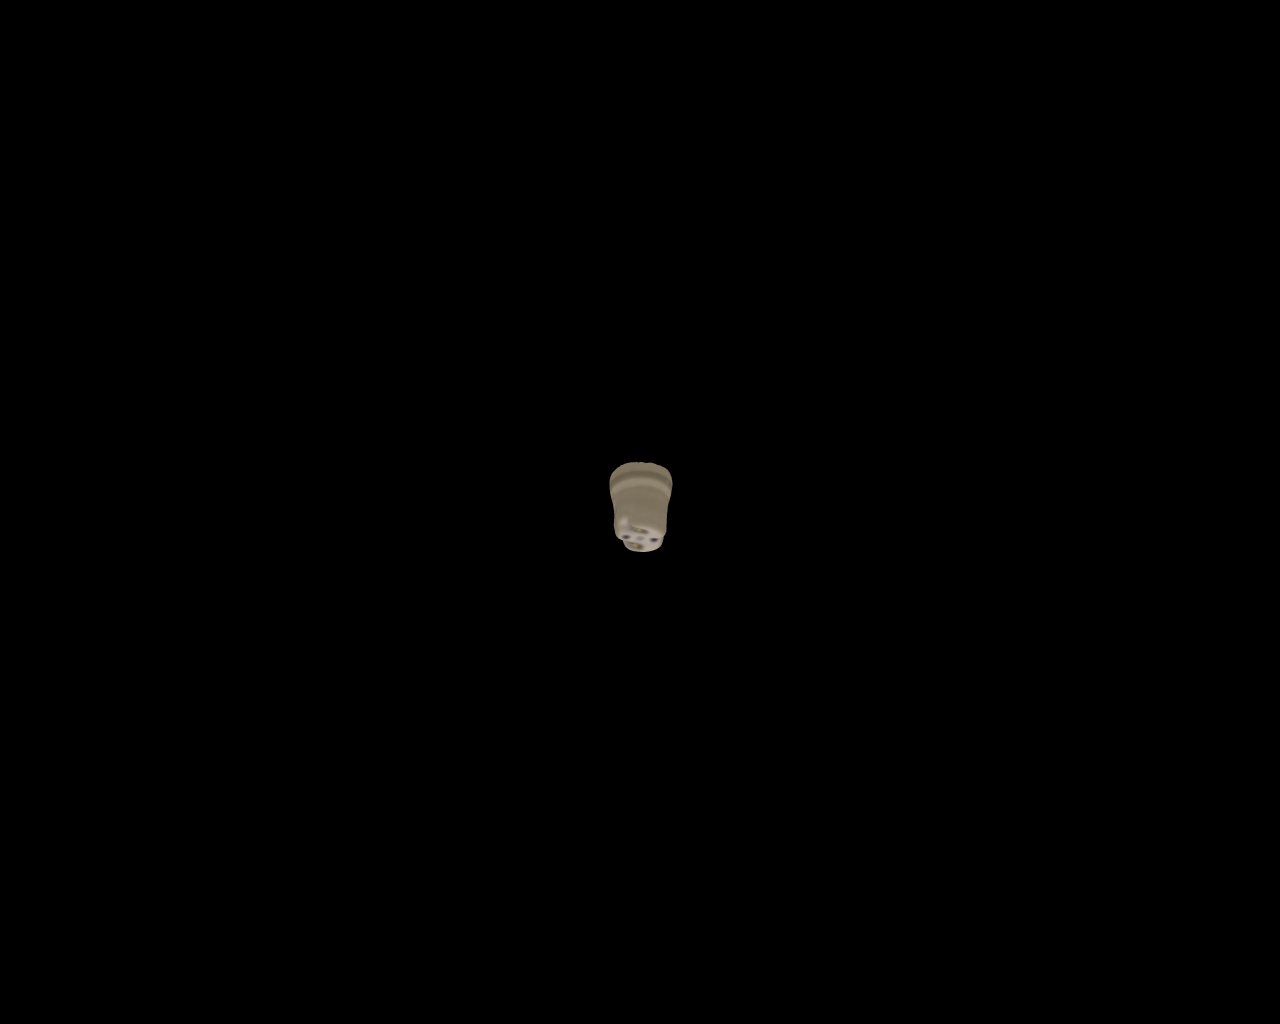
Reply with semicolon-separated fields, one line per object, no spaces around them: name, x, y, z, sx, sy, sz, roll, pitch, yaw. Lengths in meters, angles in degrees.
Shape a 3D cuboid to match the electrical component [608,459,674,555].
electrical component;0.001;-0.003;0.650;0.040;0.046;0.040;0;-32;0
